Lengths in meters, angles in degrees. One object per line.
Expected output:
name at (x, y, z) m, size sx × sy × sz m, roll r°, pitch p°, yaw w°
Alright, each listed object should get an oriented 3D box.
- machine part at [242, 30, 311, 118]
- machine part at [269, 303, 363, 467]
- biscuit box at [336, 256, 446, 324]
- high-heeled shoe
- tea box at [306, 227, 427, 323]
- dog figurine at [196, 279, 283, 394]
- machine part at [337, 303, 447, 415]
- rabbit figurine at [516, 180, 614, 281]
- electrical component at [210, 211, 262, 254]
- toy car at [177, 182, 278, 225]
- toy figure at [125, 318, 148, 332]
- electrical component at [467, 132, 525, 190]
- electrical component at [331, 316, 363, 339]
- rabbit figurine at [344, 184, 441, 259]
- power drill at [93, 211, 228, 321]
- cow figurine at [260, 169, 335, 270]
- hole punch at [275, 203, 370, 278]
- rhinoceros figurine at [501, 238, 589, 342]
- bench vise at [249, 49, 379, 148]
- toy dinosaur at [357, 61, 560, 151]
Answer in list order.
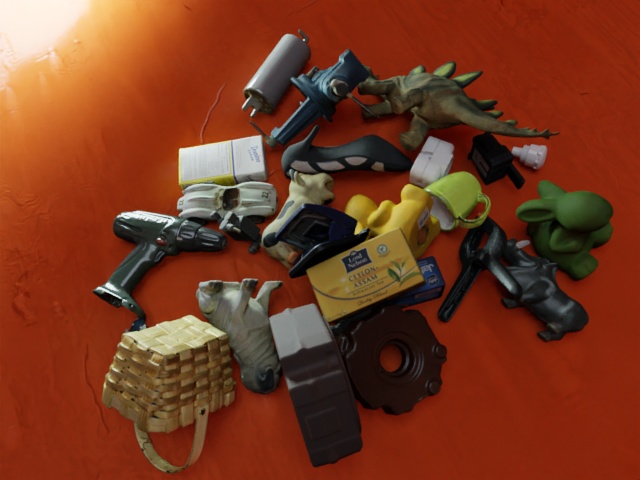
machine part at (-0.091, -0.361, 1.171) m, size 0.079 × 0.079 × 0.243 m, roll 25°, pitch 69°, yaw 17°
machine part at (-0.006, 0.213, 0.811) m, size 0.087 × 0.200 × 0.202 m, roll -18°, pitch 20°, yaw -8°
biscuit box at (0.115, 0.090, 0.947) m, size 0.203 × 0.059 × 0.063 m, roll -16°, pitch 64°, yaw -1°
high-heeled shoe at (0.051, -0.144, 1.074) m, size 0.249 × 0.145 × 0.086 m, roll 19°, pitch 45°, yaw -14°
tea box at (0.076, 0.060, 0.872) m, size 0.170 × 0.068 × 0.098 m, roll -27°, pitch 75°, yaw 10°
dog figurine at (-0.146, 0.166, 0.932) m, size 0.172 × 0.121 × 0.190 m, roll -6°, pitch 80°, yaw 41°
machine part at (0.116, 0.191, 0.868) m, size 0.179 × 0.056 × 0.179 m, roll 3°, pitch 78°, yaw -13°
rabbit figurine at (0.426, -0.037, 0.907) m, size 0.159 × 0.170 × 0.121 m, roll 38°, pitch 74°, yaw 20°
electrical component at (-0.153, -0.016, 1.012) m, size 0.078 × 0.102 × 0.045 m, roll 1°, pitch 60°, yaw 35°
toy car at (-0.184, -0.073, 1.060) m, size 0.202 × 0.056 × 0.073 m, roll -1°, pitch 65°, yaw 6°
toy figure at (-0.327, 0.217, 0.943) m, size 0.064 × 0.057 × 0.154 m, roll 1°, pitch 65°, yaw 13°
electrical component at (0.334, -0.141, 1.021) m, size 0.048 × 0.074 × 0.119 m, roll -23°, pitch 68°, yaw -5°
electrical component at (0.057, 0.151, 0.924) m, size 0.094 × 0.063 × 0.021 m, roll -13°, pitch 65°, yaw -1°
rabbit figurine at (0.112, -0.022, 0.986) m, size 0.173 × 0.121 × 0.162 m, roll 25°, pitch 76°, yaw 33°
power drill at (-0.313, 0.043, 1.010) m, size 0.232 × 0.086 × 0.207 m, roll 19°, pitch 73°, yaw 17°
cow figurine at (-0.039, -0.048, 1.020) m, size 0.127 × 0.085 × 0.195 m, roll 34°, pitch 74°, yaw 13°
hole punch at (-0.002, -0.003, 0.903) m, size 0.116 × 0.142 × 0.092 m, roll -9°, pitch 63°, yaw -41°
rhinoceros figurine at (0.371, 0.080, 0.914) m, size 0.112 × 0.073 × 0.190 m, roll -34°, pitch 66°, yaw -7°
bench vise at (-0.014, -0.267, 1.073) m, size 0.240 × 0.128 × 0.224 m, roll -43°, pitch 32°, yaw 7°
toy dinosaur at (0.223, -0.265, 1.033) m, size 0.198 × 0.104 × 0.472 m, roll -29°, pitch 45°, yaw -15°
